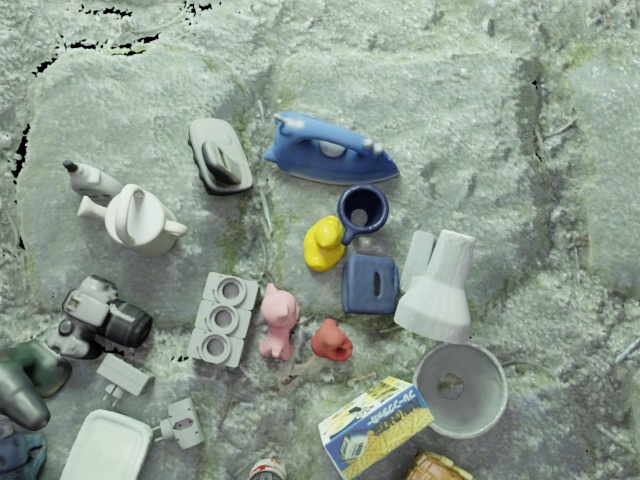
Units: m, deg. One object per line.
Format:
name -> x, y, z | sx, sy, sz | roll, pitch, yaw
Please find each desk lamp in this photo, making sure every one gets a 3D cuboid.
desk lamp -> 0.195, 0.071, 0.964 | 0.118, 0.213, 0.203 | 16, 79, 0

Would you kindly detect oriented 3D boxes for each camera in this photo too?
camera -> -0.370, 0.147, 0.980 | 0.137, 0.101, 0.143 | 25, 80, 2

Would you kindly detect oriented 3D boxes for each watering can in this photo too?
watering can -> -0.316, -0.034, 0.967 | 0.173, 0.194, 0.101 | -10, 80, -4

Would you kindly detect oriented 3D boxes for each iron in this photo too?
iron -> 0.031, -0.172, 1.036 | 0.258, 0.141, 0.119 | 13, 79, 0

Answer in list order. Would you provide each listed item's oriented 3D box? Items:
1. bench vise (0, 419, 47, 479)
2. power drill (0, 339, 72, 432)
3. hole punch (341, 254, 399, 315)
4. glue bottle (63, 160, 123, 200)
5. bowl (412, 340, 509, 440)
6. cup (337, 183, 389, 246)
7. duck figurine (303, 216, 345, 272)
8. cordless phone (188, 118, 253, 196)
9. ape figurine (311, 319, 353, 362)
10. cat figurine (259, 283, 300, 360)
bench vise -> -0.498, 0.392, 0.869 | 0.121, 0.219, 0.207 | -27, 82, -7
power drill -> -0.483, 0.211, 0.908 | 0.229, 0.208, 0.076 | 36, 80, 4
hole punch -> 0.091, 0.079, 1.019 | 0.101, 0.091, 0.109 | 1, 80, -2
glue bottle -> -0.401, -0.106, 0.987 | 0.078, 0.173, 0.037 | 5, 80, -1
bowl -> 0.236, 0.258, 1.003 | 0.167, 0.074, 0.167 | 1, 80, -3
cup -> 0.068, -0.036, 1.037 | 0.091, 0.095, 0.118 | 27, 80, 2
duck figurine -> 0.009, 0.004, 1.032 | 0.077, 0.086, 0.105 | 20, 80, 1
cordless phone -> -0.182, -0.160, 1.001 | 0.094, 0.185, 0.147 | -23, 82, -6
ape figurine -> 0.022, 0.176, 0.998 | 0.076, 0.092, 0.078 | -8, 80, -4
cat figurine -> -0.071, 0.142, 0.987 | 0.067, 0.117, 0.128 | 5, 80, -1
